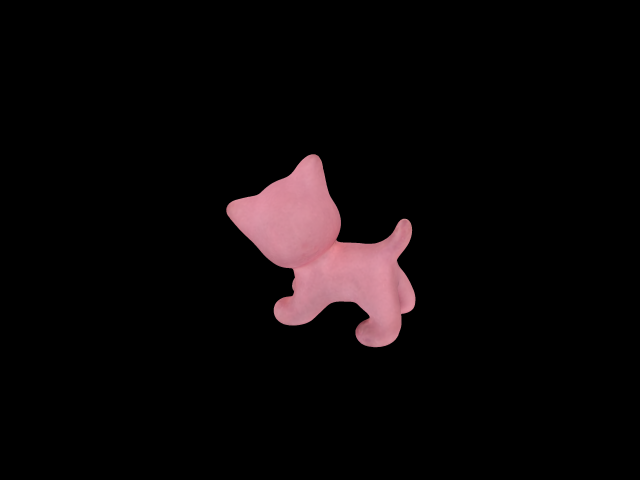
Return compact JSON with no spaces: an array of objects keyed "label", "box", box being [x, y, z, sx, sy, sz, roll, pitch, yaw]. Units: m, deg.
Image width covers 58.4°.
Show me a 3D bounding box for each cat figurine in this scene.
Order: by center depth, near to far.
[{"label":"cat figurine","box":[0.004,0.001,0.400,0.127,0.118,0.067,9,30,17]}]
